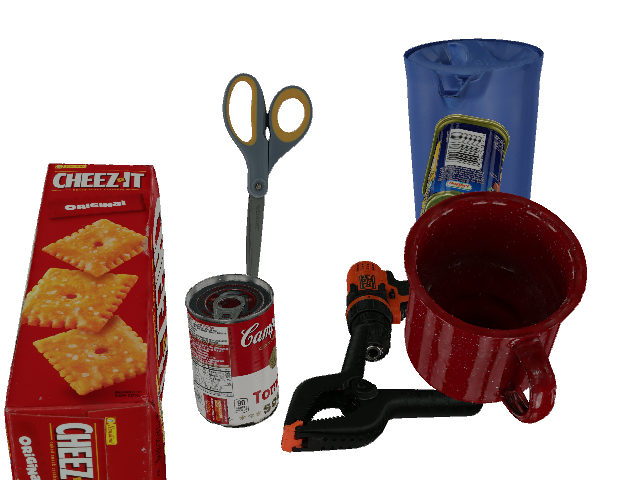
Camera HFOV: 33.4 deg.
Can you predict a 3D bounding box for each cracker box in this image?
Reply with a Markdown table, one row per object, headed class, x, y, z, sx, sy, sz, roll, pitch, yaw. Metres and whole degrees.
| class | x | y | z | sx | sy | sz | roll | pitch | yaw |
| --- | --- | --- | --- | --- | --- | --- | --- | --- | --- |
| cracker box | -0.119 | 0.079 | 0.585 | 0.072 | 0.164 | 0.214 | 0 | 34 | -7 |

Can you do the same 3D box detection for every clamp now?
| class | x | y | z | sx | sy | sz | roll | pitch | yaw |
| --- | --- | --- | --- | --- | --- | --- | --- | --- | --- |
| clamp | 0.048 | 0.156 | 1.030 | 0.165 | 0.036 | 0.209 | 25 | 32 | 29 |

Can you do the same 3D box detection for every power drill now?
| class | x | y | z | sx | sy | sz | roll | pitch | yaw |
| --- | --- | --- | --- | --- | --- | --- | --- | --- | --- |
| power drill | 0.122 | 0.077 | 1.215 | 0.187 | 0.057 | 0.184 | 0 | 28 | -1 |

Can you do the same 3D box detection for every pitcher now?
| class | x | y | z | sx | sy | sz | roll | pitch | yaw |
| --- | --- | --- | --- | --- | --- | --- | --- | --- | --- |
| pitcher | 0.156 | -0.079 | 1.078 | 0.149 | 0.243 | 0.145 | -12 | 25 | -20 |

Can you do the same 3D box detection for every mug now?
| class | x | y | z | sx | sy | sz | roll | pitch | yaw |
| --- | --- | --- | --- | --- | --- | --- | --- | --- | --- |
| mug | 0.092 | 0.043 | 0.566 | 0.093 | 0.117 | 0.081 | -17 | -35 | -13 |

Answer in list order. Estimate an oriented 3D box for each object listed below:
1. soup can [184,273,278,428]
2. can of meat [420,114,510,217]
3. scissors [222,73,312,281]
| class | x | y | z | sx | sy | sz | roll | pitch | yaw |
| --- | --- | --- | --- | --- | --- | --- | --- | --- | --- |
| soup can | -0.068 | 0.087 | 0.835 | 0.068 | 0.102 | 0.068 | -2 | 28 | 1 |
| can of meat | 0.105 | -0.029 | 0.806 | 0.057 | 0.084 | 0.102 | 12 | -40 | 4 |
| scissors | -0.043 | -0.063 | 1.024 | 0.096 | 0.202 | 0.016 | -12 | 5 | -14 |
